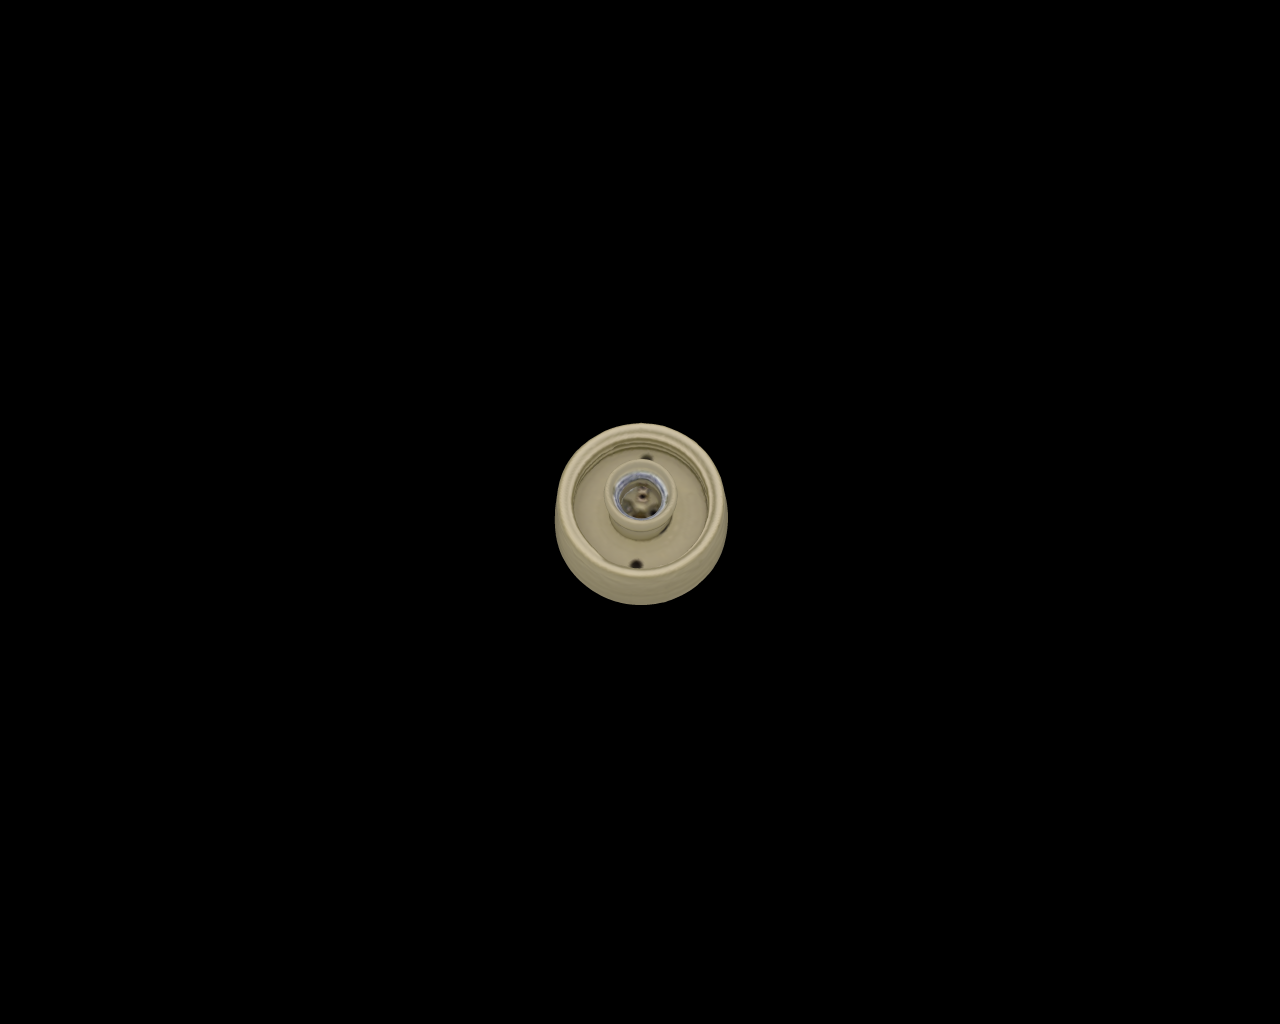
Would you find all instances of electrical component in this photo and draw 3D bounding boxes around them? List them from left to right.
[{"bbox_3d":[0.001,-0.003,0.650,0.108,0.108,0.060,0,-19,0],"label":"electrical component"}]
